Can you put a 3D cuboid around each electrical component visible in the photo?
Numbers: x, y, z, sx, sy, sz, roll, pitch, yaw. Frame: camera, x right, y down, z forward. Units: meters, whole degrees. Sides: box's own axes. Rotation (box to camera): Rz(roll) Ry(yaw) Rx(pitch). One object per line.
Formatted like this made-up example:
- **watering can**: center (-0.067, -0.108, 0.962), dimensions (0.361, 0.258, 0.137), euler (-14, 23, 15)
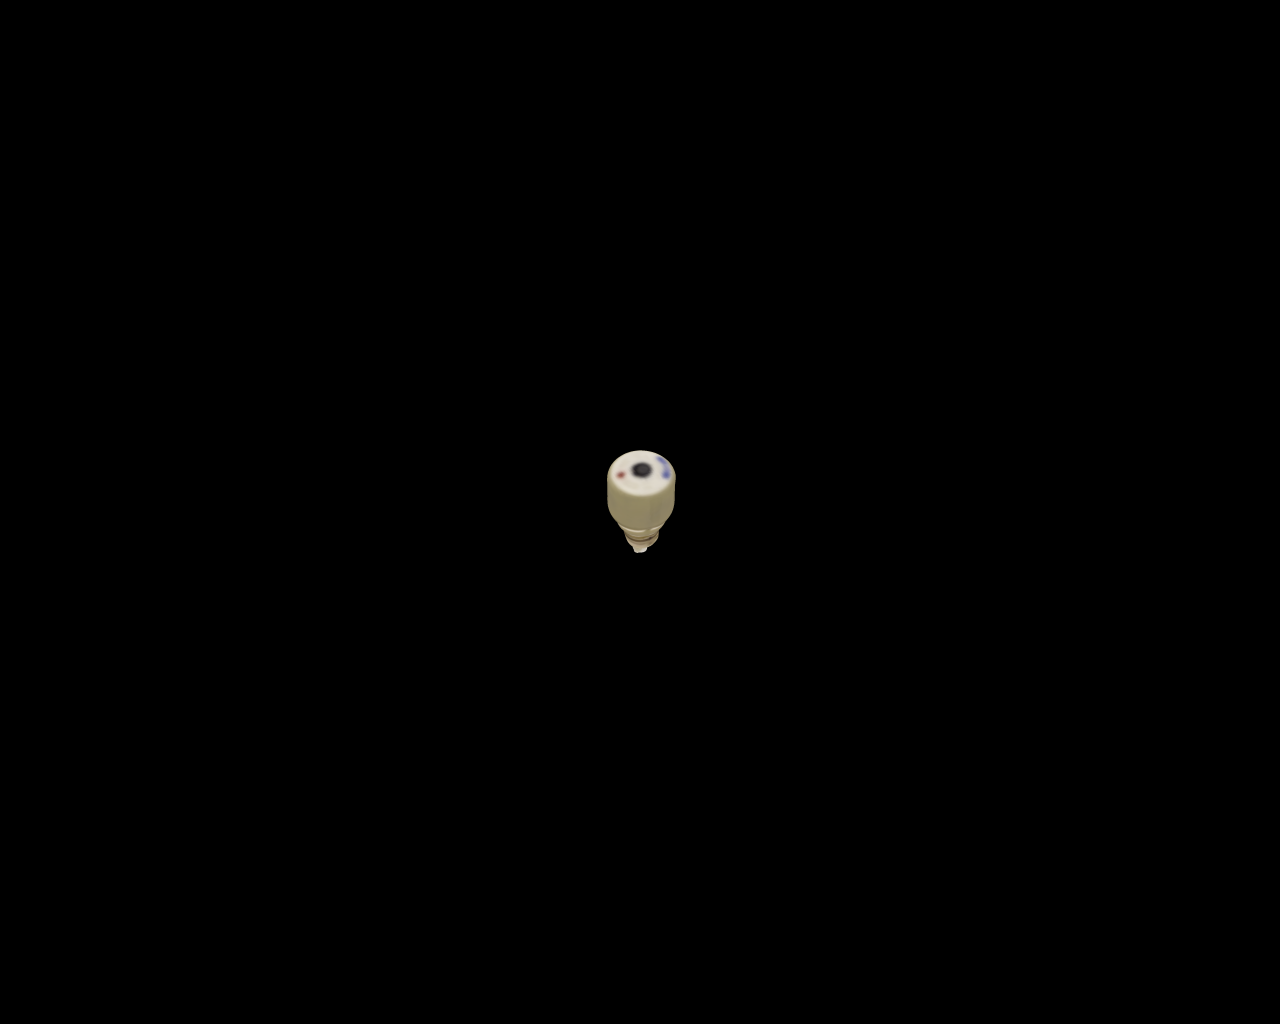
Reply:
- **electrical component**: center (0.001, -0.003, 0.650), dimensions (0.040, 0.040, 0.078), euler (0, -40, 0)
